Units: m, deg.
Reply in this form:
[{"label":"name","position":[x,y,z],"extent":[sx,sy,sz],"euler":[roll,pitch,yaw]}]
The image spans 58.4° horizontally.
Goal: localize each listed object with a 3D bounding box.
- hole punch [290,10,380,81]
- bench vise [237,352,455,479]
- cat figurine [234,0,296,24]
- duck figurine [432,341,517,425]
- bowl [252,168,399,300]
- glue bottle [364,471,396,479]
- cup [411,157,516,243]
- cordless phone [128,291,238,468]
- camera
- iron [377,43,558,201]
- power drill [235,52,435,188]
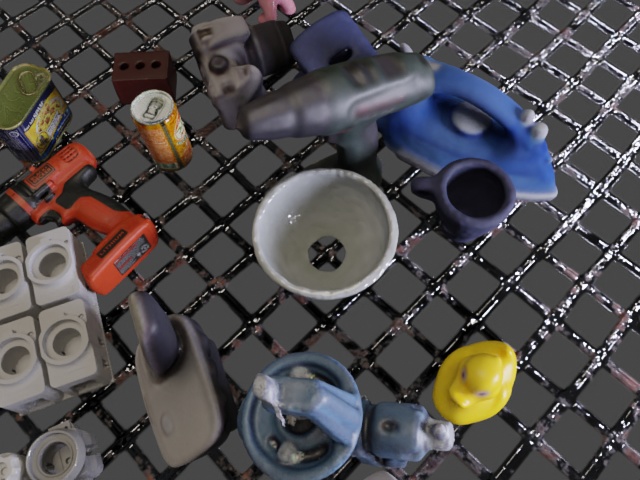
[{"label":"hole punch","position":[0.025,-0.242,0.783],"extent":[0.109,0.091,0.101],"euler":[-41,71,-16]},{"label":"bench vise","position":[0.017,0.151,0.527],"extent":[0.207,0.220,0.121],"euler":[-10,65,-3]},{"label":"cat figurine","position":[-0.098,-0.399,0.844],"extent":[0.067,0.118,0.127],"euler":[-42,71,-17]},{"label":"duck figurine","position":[0.169,0.143,0.602],"extent":[0.105,0.086,0.077],"euler":[-38,70,-15]},{"label":"bowl","position":[0.006,0.002,0.677],"extent":[0.167,0.075,0.167],"euler":[0,65,1]},{"label":"glue bottle","position":[0.068,0.243,0.509],"extent":[0.037,0.173,0.078],"euler":[-31,68,-13]},{"label":"cup","position":[0.162,-0.039,0.683],"extent":[0.117,0.095,0.092],"euler":[10,65,6]},{"label":"cordless phone","position":[-0.146,0.135,0.556],"extent":[0.094,0.185,0.147],"euler":[-24,67,-10]},{"label":"camera","position":[-0.098,-0.247,0.782],"extent":[0.137,0.101,0.143],"euler":[-20,66,-8]},{"label":"iron","position":[0.193,-0.146,0.707],"extent":[0.258,0.141,0.119],"euler":[29,69,14]},{"label":"power drill","position":[0.021,-0.121,0.661],"extent":[0.230,0.208,0.075],"euler":[-28,67,-12]}]
